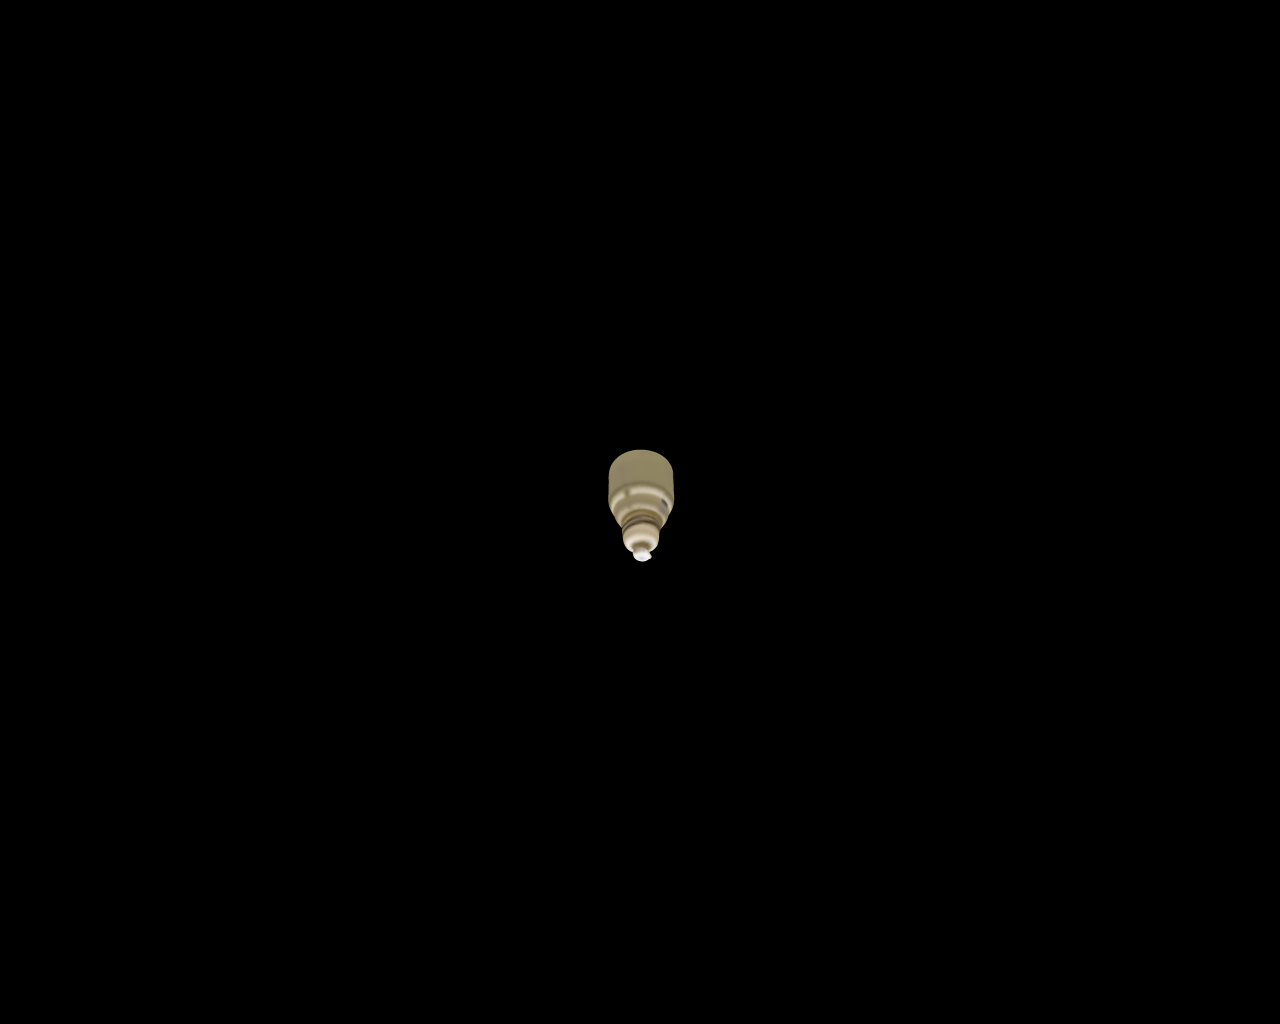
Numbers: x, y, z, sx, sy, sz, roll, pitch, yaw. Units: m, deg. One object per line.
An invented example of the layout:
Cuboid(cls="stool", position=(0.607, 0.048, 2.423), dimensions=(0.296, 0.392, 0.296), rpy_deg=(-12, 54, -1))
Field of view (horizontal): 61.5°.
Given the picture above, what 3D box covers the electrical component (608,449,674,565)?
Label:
Cuboid(cls="electrical component", position=(0.001, -0.003, 0.650), dimensions=(0.040, 0.078, 0.040), rpy_deg=(0, -40, 0))
